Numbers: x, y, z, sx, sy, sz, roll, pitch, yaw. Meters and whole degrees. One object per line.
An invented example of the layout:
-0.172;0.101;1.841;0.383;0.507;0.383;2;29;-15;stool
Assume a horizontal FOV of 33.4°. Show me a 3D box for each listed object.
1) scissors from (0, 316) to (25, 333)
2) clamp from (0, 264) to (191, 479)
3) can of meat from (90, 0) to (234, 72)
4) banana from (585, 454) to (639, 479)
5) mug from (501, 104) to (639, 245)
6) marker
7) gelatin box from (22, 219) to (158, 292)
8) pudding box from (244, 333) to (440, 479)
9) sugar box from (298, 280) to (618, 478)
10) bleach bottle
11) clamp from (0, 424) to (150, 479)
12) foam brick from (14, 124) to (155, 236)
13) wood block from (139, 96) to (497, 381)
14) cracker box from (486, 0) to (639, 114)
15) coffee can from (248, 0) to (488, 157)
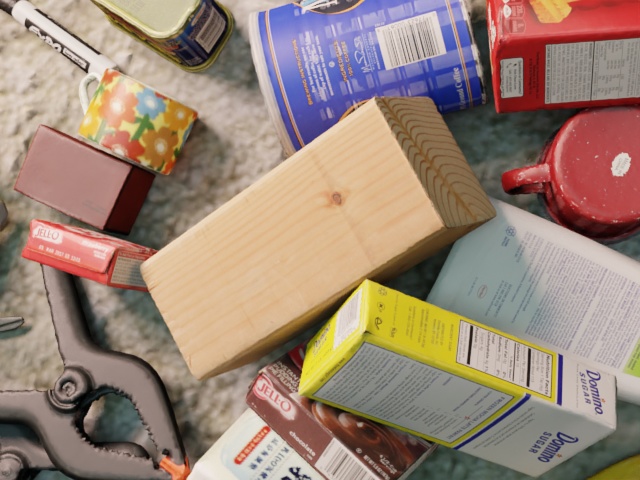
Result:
-0.323;0.095;0.807;0.202;0.016;0.096;6;88;9;scissors
-0.173;0.097;0.758;0.210;0.036;0.164;27;76;11;clamp
-0.120;-0.172;0.761;0.102;0.084;0.057;33;90;10;can of meat
0.132;0.181;0.718;0.198;0.037;0.069;-3;85;9;banana
0.179;-0.045;0.705;0.117;0.081;0.093;-4;85;8;mug
-0.203;-0.157;0.805;0.121;0.020;0.020;36;92;10;marker
-0.149;0.012;0.741;0.073;0.089;0.030;17;90;24;gelatin box
0.019;0.115;0.708;0.113;0.089;0.039;43;126;14;pudding box
0.086;0.090;0.666;0.176;0.093;0.048;20;53;-15;sugar box
0.198;0.066;0.705;0.251;0.068;0.102;27;90;8;bleach bottle
-0.219;0.179;0.769;0.171;0.039;0.120;18;71;12;clamp
-0.171;-0.042;0.775;0.078;0.051;0.053;25;91;10;foam brick
-0.005;0.001;0.691;0.206;0.090;0.091;-33;80;28;wood block
0.213;-0.168;0.680;0.214;0.072;0.164;-3;52;9;cracker box
0.033;-0.123;0.724;0.140;0.102;0.103;-15;84;7;coffee can
